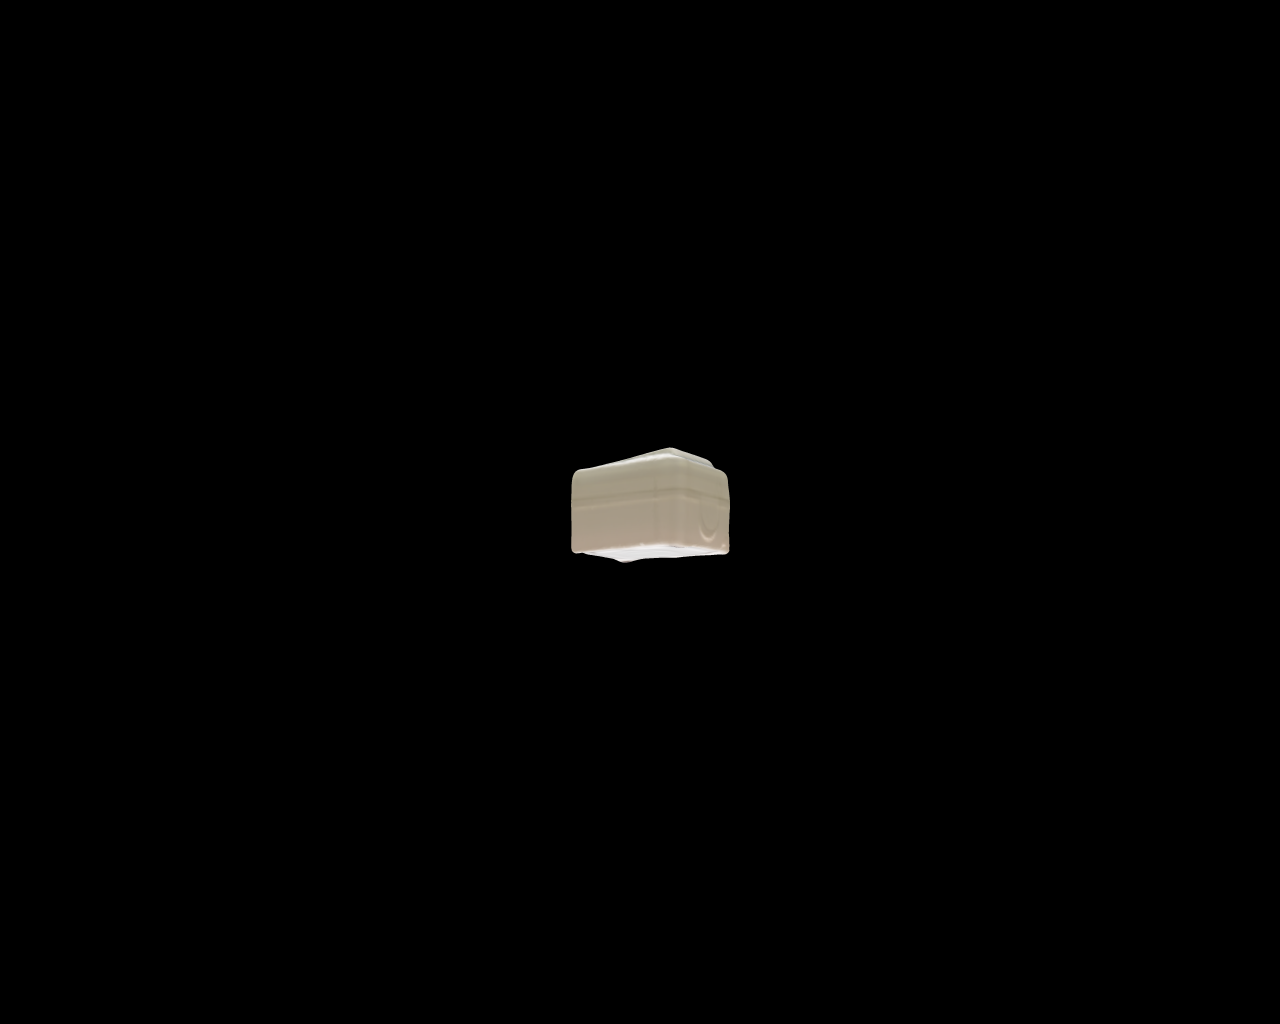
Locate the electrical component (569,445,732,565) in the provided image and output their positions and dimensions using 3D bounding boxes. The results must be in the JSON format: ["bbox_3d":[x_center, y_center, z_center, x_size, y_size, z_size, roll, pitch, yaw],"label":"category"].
[{"bbox_3d":[0.001,-0.003,0.650,0.096,0.061,0.062,-5,-10,32],"label":"electrical component"}]
